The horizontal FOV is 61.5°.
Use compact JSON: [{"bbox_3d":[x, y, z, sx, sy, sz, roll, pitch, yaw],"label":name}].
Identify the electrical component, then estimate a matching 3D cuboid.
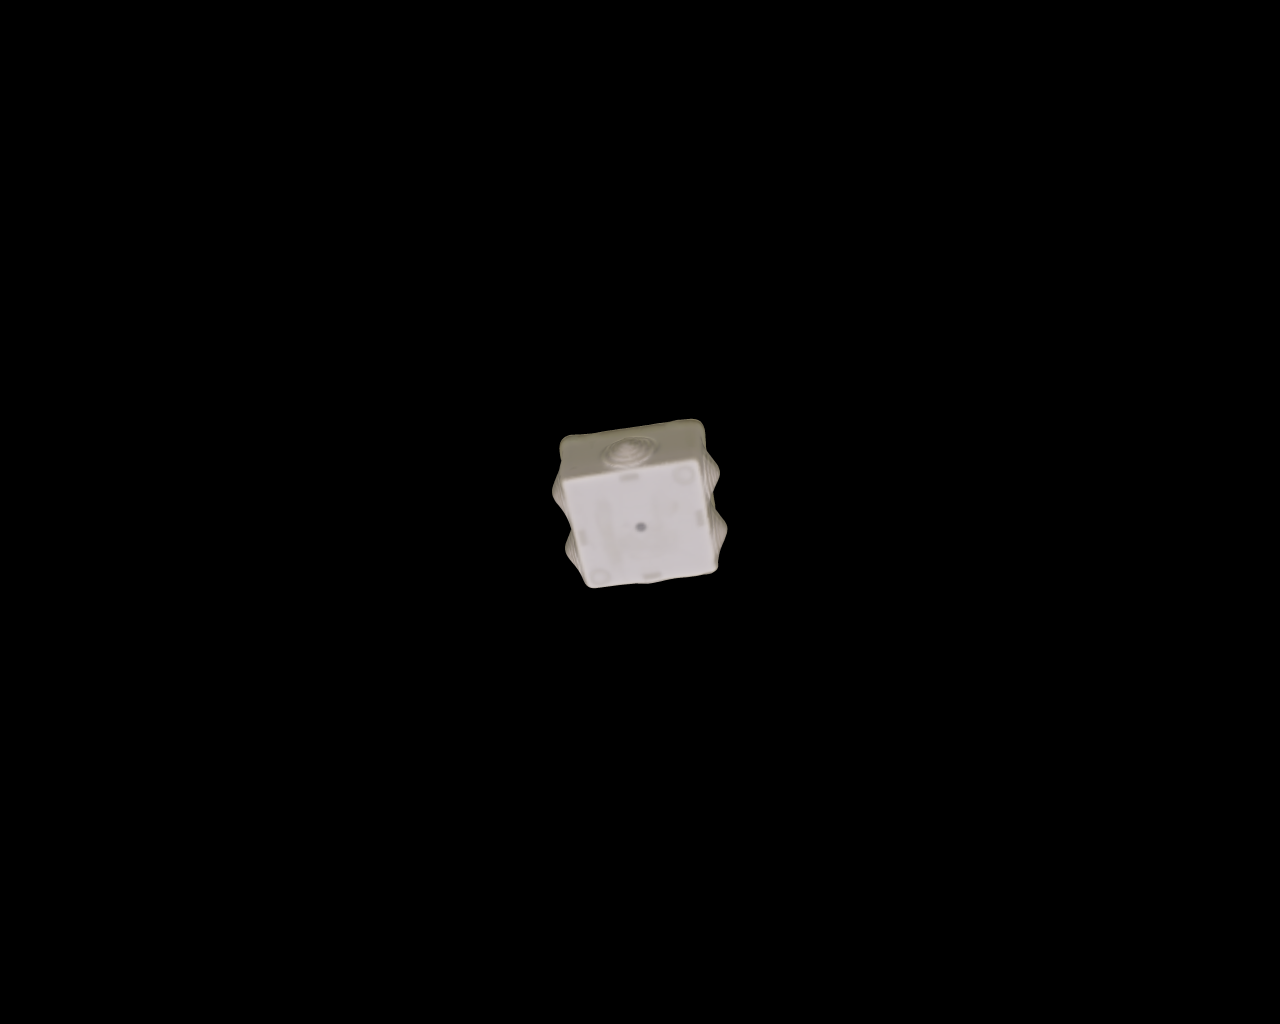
[{"bbox_3d":[0.001,-0.003,0.650,0.100,0.099,0.048,-7,32,5],"label":"electrical component"}]
